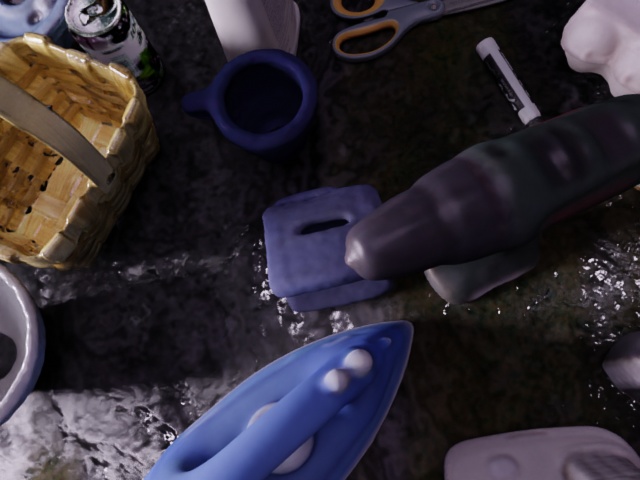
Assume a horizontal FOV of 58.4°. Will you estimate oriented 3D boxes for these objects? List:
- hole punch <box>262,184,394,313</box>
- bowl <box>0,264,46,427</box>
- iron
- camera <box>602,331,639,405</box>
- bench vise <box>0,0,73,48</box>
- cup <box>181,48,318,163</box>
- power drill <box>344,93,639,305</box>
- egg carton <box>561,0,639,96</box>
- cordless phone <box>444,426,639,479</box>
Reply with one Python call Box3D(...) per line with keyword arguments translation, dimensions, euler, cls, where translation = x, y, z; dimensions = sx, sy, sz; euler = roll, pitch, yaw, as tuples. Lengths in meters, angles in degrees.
Box3D(translation=(0.004, 0.002, 0.482), dimensions=(0.108, 0.091, 0.101), euler=(-14, 74, 2), cls="hole punch")
Box3D(translation=(-0.306, 0.098, 0.493), dimensions=(0.167, 0.075, 0.167), euler=(-1, 75, 5), cls="bowl")
Box3D(translation=(-0.024, 0.140, 0.422), dimensions=(0.258, 0.141, 0.118), euler=(-42, 75, -6), cls="iron")
Box3D(translation=(0.317, 0.088, 0.426), dimensions=(0.143, 0.101, 0.137), euler=(36, 81, 13), cls="camera")
Box3D(translation=(-0.280, -0.273, 0.513), dimensions=(0.121, 0.220, 0.207), euler=(-1, 75, 5), cls="bench vise")
Box3D(translation=(-0.056, -0.107, 0.514), dimensions=(0.117, 0.095, 0.092), euler=(-2, 75, 5), cls="cup")
Box3D(translation=(0.126, -0.014, 0.414), dimensions=(0.229, 0.208, 0.075), euler=(-28, 74, -2), cls="power drill")
Box3D(translation=(0.298, -0.203, 0.521), dimensions=(0.107, 0.069, 0.150), euler=(40, 82, 14), cls="egg carton")
Box3D(translation=(0.163, 0.177, 0.373), dimensions=(0.147, 0.185, 0.094), euler=(-10, 74, 3), cls="cordless phone")
